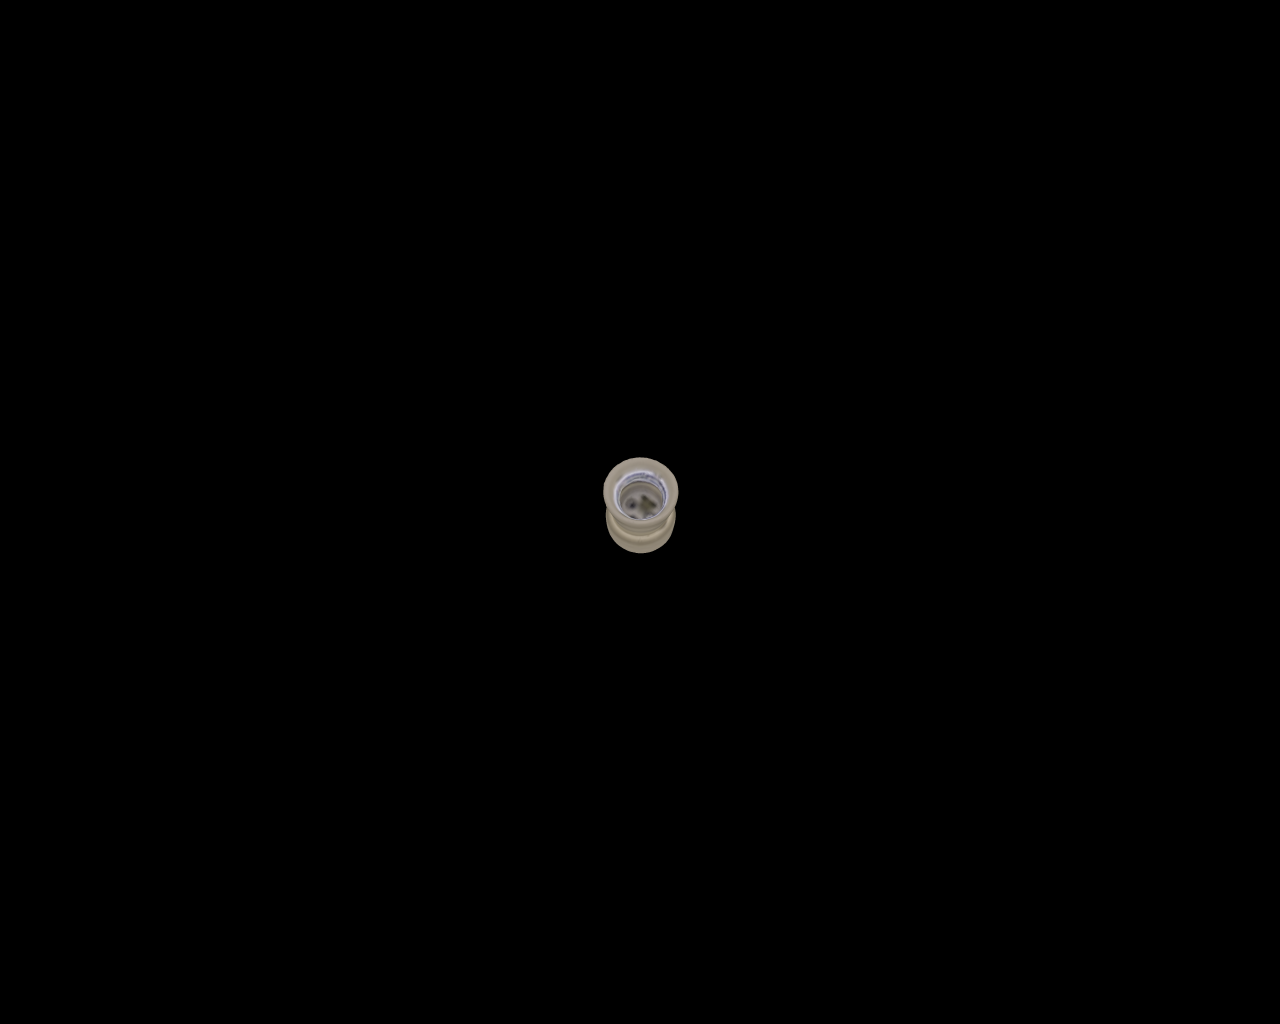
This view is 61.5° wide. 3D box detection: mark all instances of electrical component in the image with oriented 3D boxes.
[{"bbox_3d":[0.001,-0.003,0.650,0.045,0.045,0.055,0,-23,0],"label":"electrical component"}]
